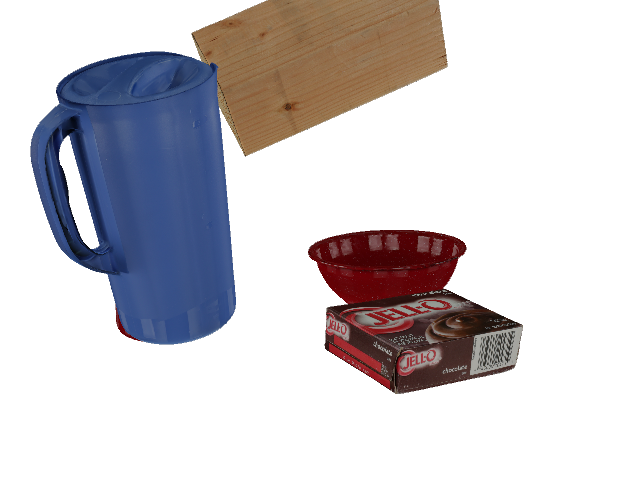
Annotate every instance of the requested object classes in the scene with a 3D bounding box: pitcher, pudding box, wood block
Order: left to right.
[{"bbox_3d":[-0.149,-0.031,0.926,0.149,0.243,0.145,-5,27,2],"label":"pitcher"},{"bbox_3d":[0.001,-0.173,0.973,0.206,0.090,0.091,-24,-39,-5],"label":"wood block"},{"bbox_3d":[0.073,0.069,0.764,0.113,0.039,0.090,-5,18,-32],"label":"pudding box"}]

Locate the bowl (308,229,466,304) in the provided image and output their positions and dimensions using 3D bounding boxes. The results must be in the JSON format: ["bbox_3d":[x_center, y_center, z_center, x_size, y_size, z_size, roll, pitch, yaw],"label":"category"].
[{"bbox_3d":[0.069,0.033,1.090,0.162,0.055,0.162,-3,13,0],"label":"bowl"}]

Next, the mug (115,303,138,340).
[{"bbox_3d":[-0.195,0.055,1.193,0.093,0.081,0.117,-20,35,-39],"label":"mug"}]
